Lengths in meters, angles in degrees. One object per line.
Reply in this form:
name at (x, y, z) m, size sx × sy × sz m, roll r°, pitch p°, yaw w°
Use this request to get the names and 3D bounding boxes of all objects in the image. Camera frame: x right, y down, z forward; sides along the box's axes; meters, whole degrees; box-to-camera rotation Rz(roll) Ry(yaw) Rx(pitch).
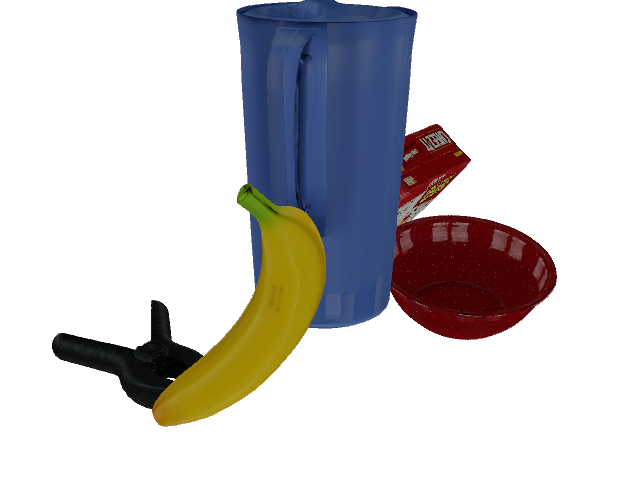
cracker box at (0.056, -0.033, 1.257) m, size 0.214 × 0.072 × 0.163 m, roll -48°, pitch -12°, yaw 35°
banana at (-0.042, 0.046, 0.626) m, size 0.069 × 0.198 × 0.037 m, roll 17°, pitch 36°, yaw -10°
bowl at (0.127, 0.040, 0.962) m, size 0.162 × 0.055 × 0.162 m, roll 2°, pitch 33°, yaw -2°
clamp at (-0.151, 0.106, 0.981) m, size 0.172 × 0.039 × 0.120 m, roll 26°, pitch 42°, yaw 34°
pitcher at (0.000, -0.058, 0.811) m, size 0.149 × 0.243 × 0.145 m, roll -9°, pitch 20°, yaw -28°
